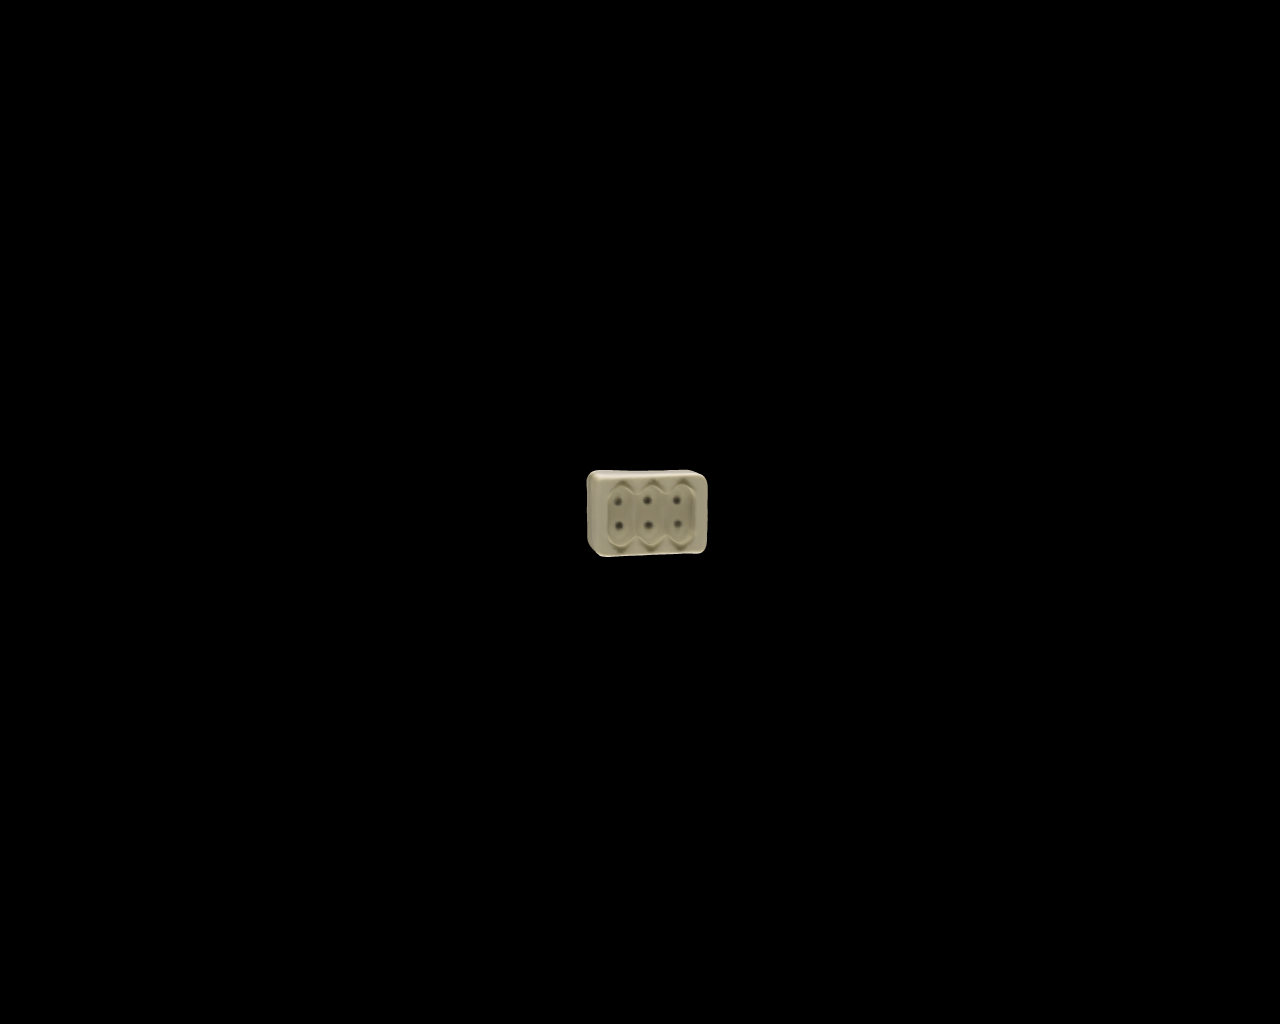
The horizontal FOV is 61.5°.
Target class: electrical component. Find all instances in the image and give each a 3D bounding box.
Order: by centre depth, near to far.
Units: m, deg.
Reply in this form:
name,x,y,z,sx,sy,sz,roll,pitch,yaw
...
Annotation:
name,x,y,z,sx,sy,sz,roll,pitch,yaw
electrical component,0.001,-0.003,0.650,0.066,0.047,0.077,-1,8,-9
